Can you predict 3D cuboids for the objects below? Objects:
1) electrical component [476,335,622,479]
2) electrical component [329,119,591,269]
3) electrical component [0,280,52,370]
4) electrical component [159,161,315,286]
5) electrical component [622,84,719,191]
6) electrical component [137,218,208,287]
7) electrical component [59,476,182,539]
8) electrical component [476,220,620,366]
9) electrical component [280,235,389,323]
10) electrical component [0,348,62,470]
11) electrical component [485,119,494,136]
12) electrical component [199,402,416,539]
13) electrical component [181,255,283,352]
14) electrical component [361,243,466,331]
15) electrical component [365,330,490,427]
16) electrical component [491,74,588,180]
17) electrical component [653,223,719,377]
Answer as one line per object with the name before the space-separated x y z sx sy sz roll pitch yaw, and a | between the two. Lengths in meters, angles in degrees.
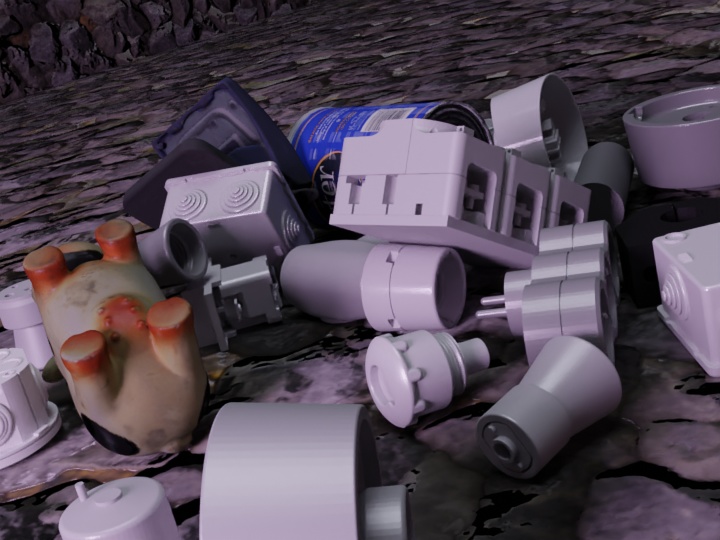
electrical component | 0.084 0.065 0.491 0.044 0.044 0.065 6 32 46
electrical component | 0.067 -0.043 0.667 0.089 0.061 0.150 3 -7 42
electrical component | -0.231 0.038 0.770 0.045 0.055 0.045 -13 19 4
electrical component | -0.090 -0.027 0.793 0.100 0.099 0.048 -8 50 16
electrical component | 0.251 -0.092 0.785 0.108 0.060 0.108 -13 18 4
electrical component | -0.141 -0.004 0.722 0.065 0.044 0.044 -20 15 27
electrical component | -0.085 0.115 0.407 0.040 0.078 0.040 -13 18 4
electrical component | 0.101 0.017 0.593 0.074 0.052 0.138 -8 19 18
electrical component | 0.000 0.000 0.728 0.077 0.044 0.079 5 26 44
electrical component | -0.223 0.085 0.637 0.080 0.051 0.080 -13 19 4
electrical component | 0.107 -0.112 0.971 0.077 0.044 0.079 -17 19 -9
electrical component | -0.012 0.097 0.371 0.060 0.108 0.108 -6 20 6
electrical component | -0.087 0.019 0.741 0.064 0.042 0.081 -16 19 -2
electrical component | 0.034 0.011 0.660 0.047 0.055 0.055 1 24 29
electrical component | 0.037 0.051 0.558 0.062 0.048 0.048 -15 18 -23
electrical component | 0.139 -0.097 0.827 0.064 0.099 0.099 -15 18 17
electrical component | 0.206 0.007 0.553 0.100 0.048 0.099 -14 19 2
